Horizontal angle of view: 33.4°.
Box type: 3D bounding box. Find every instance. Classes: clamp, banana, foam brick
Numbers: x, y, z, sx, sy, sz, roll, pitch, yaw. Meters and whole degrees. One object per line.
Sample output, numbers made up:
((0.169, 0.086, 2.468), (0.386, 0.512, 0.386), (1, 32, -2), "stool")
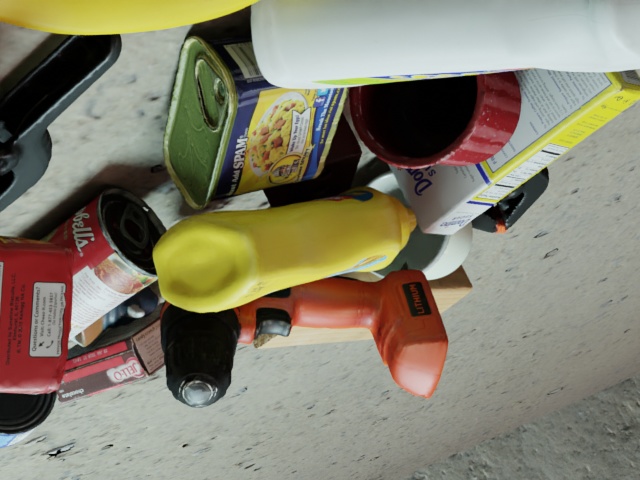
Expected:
((-0.181, -0.054, 0.548), (0.120, 0.039, 0.172), (-6, 153, -36), "clamp")
((-0.082, -0.125, 0.493), (0.197, 0.037, 0.070), (-17, 151, -21), "banana")
((-0.010, -0.054, 0.724), (0.053, 0.051, 0.078), (-19, 159, -16), "foam brick")
((0.166, -0.060, 0.927), (0.164, 0.036, 0.210), (-24, 157, 4), "clamp")

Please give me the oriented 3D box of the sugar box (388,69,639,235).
((0.125, -0.087, 0.737), (0.048, 0.093, 0.176), (1, 148, -48), "sugar box")

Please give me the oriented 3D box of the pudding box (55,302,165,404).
((-0.147, 0.083, 0.841), (0.090, 0.039, 0.113), (-18, -170, 27), "pudding box")

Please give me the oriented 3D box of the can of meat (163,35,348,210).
((-0.037, -0.073, 0.621), (0.083, 0.057, 0.102), (-15, 143, -31), "can of meat")

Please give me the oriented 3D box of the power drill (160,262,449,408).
((-0.013, 0.057, 0.714), (0.187, 0.184, 0.057), (10, 118, -10), "power drill")

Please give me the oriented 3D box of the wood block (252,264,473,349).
((0.026, 0.028, 0.909), (0.090, 0.091, 0.205), (-39, 155, 33), "wood block")

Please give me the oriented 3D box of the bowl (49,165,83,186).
((-0.170, -0.084, 0.715), (0.162, 0.162, 0.055), (-31, 130, 16), "bowl")

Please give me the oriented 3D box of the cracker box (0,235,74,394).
((-0.237, 0.029, 0.478), (0.213, 0.072, 0.164), (3, 180, -29), "cracker box")

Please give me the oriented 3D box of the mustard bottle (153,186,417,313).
((-0.005, 0.000, 0.681), (0.191, 0.058, 0.096), (-12, 178, -45), "mustard bottle")

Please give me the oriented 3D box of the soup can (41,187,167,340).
((-0.157, 0.020, 0.712), (0.102, 0.068, 0.068), (-34, 158, 22), "soup can")

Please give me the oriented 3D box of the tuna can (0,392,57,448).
((-0.247, 0.114, 0.814), (0.085, 0.086, 0.034), (-4, 153, -43), "tuna can")

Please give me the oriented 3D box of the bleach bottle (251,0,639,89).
((0.077, -0.103, 0.486), (0.102, 0.068, 0.251), (-10, -167, -35), "bleach bottle")

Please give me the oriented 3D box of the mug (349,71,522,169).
((0.082, -0.101, 0.683), (0.081, 0.093, 0.117), (0, 112, -59), "mug")
